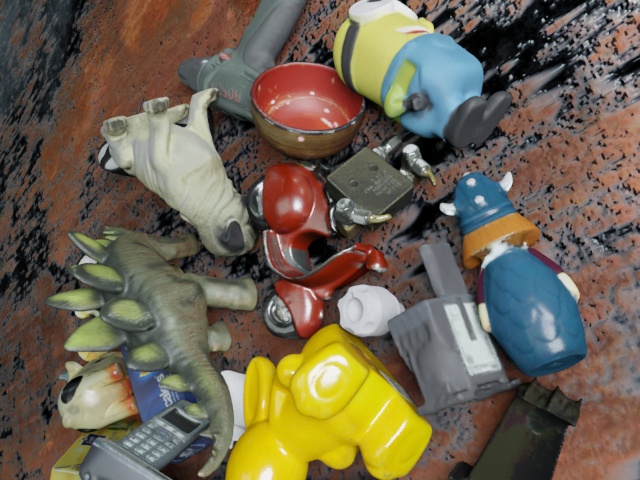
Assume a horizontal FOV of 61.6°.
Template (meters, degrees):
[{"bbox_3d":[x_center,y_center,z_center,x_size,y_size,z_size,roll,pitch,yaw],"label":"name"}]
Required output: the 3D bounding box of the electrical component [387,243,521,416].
[{"bbox_3d":[0.094,0.065,0.408,0.048,0.075,0.119,-42,60,45],"label":"electrical component"}]

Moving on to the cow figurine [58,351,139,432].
[{"bbox_3d":[-0.299,0.200,0.728,0.195,0.127,0.085,-165,53,-80],"label":"cow figurine"}]

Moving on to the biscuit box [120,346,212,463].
[{"bbox_3d":[-0.196,0.172,0.673,0.063,0.059,0.203,-32,58,2],"label":"biscuit box"}]

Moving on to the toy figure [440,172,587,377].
[{"bbox_3d":[0.136,0.020,0.391,0.057,0.064,0.154,100,158,-59],"label":"toy figure"}]

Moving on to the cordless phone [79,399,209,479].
[{"bbox_3d":[-0.127,0.222,0.515,0.147,0.184,0.088,26,100,10],"label":"cordless phone"}]

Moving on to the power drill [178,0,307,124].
[{"bbox_3d":[-0.083,-0.246,0.633,0.232,0.086,0.207,42,108,38],"label":"power drill"}]

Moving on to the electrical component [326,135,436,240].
[{"bbox_3d":[0.050,-0.048,0.466,0.102,0.045,0.078,-34,67,-13],"label":"electrical component"}]

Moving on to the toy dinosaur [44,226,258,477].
[{"bbox_3d":[-0.178,0.077,0.590,0.472,0.198,0.105,32,109,44],"label":"toy dinosaur"}]

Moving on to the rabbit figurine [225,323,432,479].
[{"bbox_3d":[-0.021,0.154,0.456,0.173,0.121,0.162,-51,26,-1],"label":"rabbit figurine"}]

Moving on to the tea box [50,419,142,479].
[{"bbox_3d":[-0.284,0.302,0.684,0.169,0.068,0.098,-178,99,-83],"label":"tea box"}]

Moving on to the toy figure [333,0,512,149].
[{"bbox_3d":[0.075,-0.142,0.462,0.089,0.082,0.180,-50,55,22],"label":"toy figure"}]

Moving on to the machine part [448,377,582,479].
[{"bbox_3d":[0.136,0.163,0.379,0.084,0.039,0.138,40,115,49],"label":"machine part"}]

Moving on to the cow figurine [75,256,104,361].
[{"bbox_3d":[-0.319,0.103,0.816,0.098,0.068,0.167,-4,81,38],"label":"cow figurine"}]

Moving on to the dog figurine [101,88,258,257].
[{"bbox_3d":[-0.166,-0.063,0.638,0.172,0.121,0.190,-3,109,50],"label":"dog figurine"}]

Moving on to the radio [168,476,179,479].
[{"bbox_3d":[-0.189,0.341,0.573,0.229,0.073,0.131,156,127,-67],"label":"radio"}]

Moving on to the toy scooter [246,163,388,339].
[{"bbox_3d":[-0.001,-0.002,0.517,0.135,0.075,0.184,-20,69,34],"label":"toy scooter"}]

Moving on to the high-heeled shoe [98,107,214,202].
[{"bbox_3d":[-0.244,-0.152,0.776,0.249,0.086,0.145,32,103,37],"label":"high-heeled shoe"}]
